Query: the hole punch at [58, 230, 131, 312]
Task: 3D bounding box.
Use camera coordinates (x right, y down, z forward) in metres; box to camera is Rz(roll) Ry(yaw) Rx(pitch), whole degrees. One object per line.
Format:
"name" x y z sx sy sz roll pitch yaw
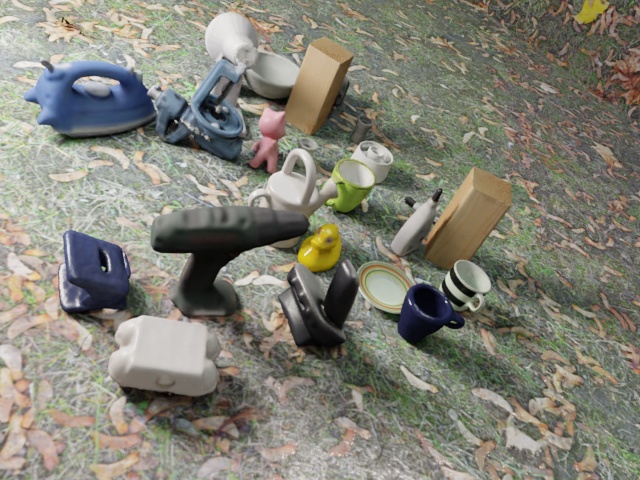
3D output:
"hole punch" -0.336 0.043 0.860 0.101 0.091 0.108 -1 47 -29

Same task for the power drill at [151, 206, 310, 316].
"power drill" -0.150 0.027 0.888 0.230 0.208 0.075 4 45 -25

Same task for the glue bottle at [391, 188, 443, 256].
"glue bottle" 0.212 -0.042 1.190 0.078 0.173 0.037 -21 59 -42

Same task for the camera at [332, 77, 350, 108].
"camera" 0.004 -0.414 1.534 0.143 0.100 0.137 21 40 -7

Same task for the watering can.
"watering can" -0.048 -0.087 1.079 0.100 0.194 0.173 43 42 19

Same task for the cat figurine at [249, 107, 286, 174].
"cat figurine" -0.107 -0.230 1.260 0.067 0.117 0.127 14 41 -15

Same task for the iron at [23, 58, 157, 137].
"iron" -0.433 -0.296 1.132 0.259 0.141 0.118 -16 55 -39

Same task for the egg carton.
"egg carton" -0.216 0.167 0.810 0.150 0.069 0.107 12 42 -17

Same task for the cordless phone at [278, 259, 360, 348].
"cordless phone" 0.011 0.077 0.941 0.094 0.185 0.147 -6 49 -33

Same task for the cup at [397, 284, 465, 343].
"cup" 0.193 0.146 1.039 0.118 0.095 0.092 26 40 -2

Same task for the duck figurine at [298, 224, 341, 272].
"duck figurine" 0.010 0.004 1.098 0.077 0.086 0.105 40 41 15

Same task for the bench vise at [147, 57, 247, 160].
"bench vise" -0.239 -0.276 1.156 0.208 0.219 0.121 8 43 -21

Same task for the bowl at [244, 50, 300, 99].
"bowl" -0.130 -0.416 1.482 0.168 0.074 0.167 16 41 -14

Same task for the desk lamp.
"desk lamp" -0.198 -0.380 1.296 0.118 0.213 0.203 4 45 -26
